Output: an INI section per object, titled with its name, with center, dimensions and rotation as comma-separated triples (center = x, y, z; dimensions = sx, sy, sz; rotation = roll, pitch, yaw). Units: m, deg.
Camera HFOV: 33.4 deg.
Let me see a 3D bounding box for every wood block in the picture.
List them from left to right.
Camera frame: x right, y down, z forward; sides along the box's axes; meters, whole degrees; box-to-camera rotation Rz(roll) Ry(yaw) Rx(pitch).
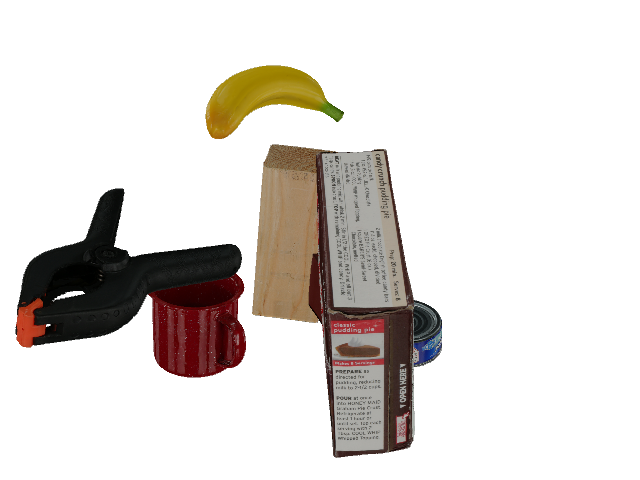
[wood block]
center = -0.033, -0.010, 1.380
dimensions = 0.090, 0.206, 0.090
rotation = 7, 25, 2

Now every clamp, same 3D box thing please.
[clamp]
center = -0.149, 0.016, 0.729
dimensions = 0.120, 0.039, 0.171
rotation = 26, 32, 30

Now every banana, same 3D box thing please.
[banana]
center = -0.051, -0.134, 0.999
dimensions = 0.070, 0.037, 0.197
rotation = 42, 33, 21

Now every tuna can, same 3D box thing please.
[tuna can]
center = 0.088, 0.098, 1.143
dimensions = 0.086, 0.034, 0.086
rotation = -1, 30, 1

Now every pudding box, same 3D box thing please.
[pudding box]
center = 0.018, 0.026, 0.482
dimensions = 0.039, 0.090, 0.113
rotation = -5, 39, -1

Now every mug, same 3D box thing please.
[mug]
center = -0.112, 0.083, 1.026
dimensions = 0.117, 0.081, 0.093
rotation = 25, 33, 37

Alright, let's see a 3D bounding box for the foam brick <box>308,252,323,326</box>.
[foam brick]
center = 0.029, 0.046, 0.816
dimensions = 0.053, 0.051, 0.078
rotation = -10, 35, -20
